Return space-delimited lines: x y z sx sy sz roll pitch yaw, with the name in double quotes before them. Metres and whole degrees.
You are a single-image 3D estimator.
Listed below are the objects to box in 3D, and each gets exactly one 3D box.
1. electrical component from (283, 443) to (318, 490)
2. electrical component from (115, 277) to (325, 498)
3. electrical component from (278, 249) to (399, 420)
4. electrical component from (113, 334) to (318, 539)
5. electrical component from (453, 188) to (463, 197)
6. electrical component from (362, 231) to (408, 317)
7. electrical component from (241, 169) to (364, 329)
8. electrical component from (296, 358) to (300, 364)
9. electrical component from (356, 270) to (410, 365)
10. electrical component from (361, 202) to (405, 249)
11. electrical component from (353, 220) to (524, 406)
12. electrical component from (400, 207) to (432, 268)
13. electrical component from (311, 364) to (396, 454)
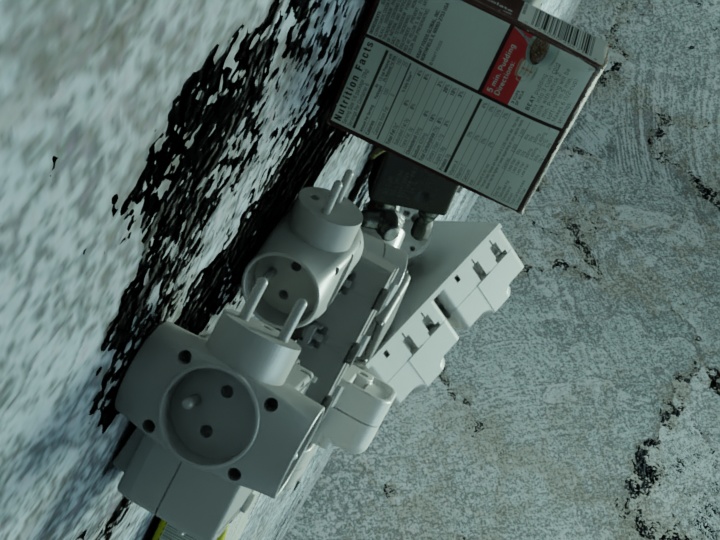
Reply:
"electrical component" -0.064 0.148 0.960 0.059 0.054 0.095 -65 174 30
"electrical component" -0.050 0.042 0.450 0.079 0.077 0.044 -62 175 4
"electrical component" -0.027 0.039 0.716 0.121 0.063 0.079 -62 174 9
"electrical component" -0.073 0.081 0.513 0.096 0.061 0.062 -62 174 9
"electrical component" 0.051 -0.079 0.825 0.044 0.065 0.044 -61 174 -10
"electrical component" 0.000 0.000 0.780 0.055 0.047 0.055 -54 -163 24
"electrical component" -0.023 -0.018 0.575 0.079 0.043 0.077 -64 174 28
"electrical component" -0.070 0.073 0.584 0.079 0.044 0.077 -62 175 3
"electrical component" -0.002 0.029 0.897 0.061 0.062 0.096 -58 174 -30
"electrical component" 0.016 -0.035 0.844 0.048 0.048 0.062 93 20 -77
"electrical component" 0.054 0.038 0.999 0.186 0.060 0.105 -45 -155 -21
"electrical component" 0.035 -0.029 0.989 0.055 0.055 0.047 -60 178 -20
"electrical component" -0.027 0.106 0.882 0.059 0.095 0.054 -63 174 11
